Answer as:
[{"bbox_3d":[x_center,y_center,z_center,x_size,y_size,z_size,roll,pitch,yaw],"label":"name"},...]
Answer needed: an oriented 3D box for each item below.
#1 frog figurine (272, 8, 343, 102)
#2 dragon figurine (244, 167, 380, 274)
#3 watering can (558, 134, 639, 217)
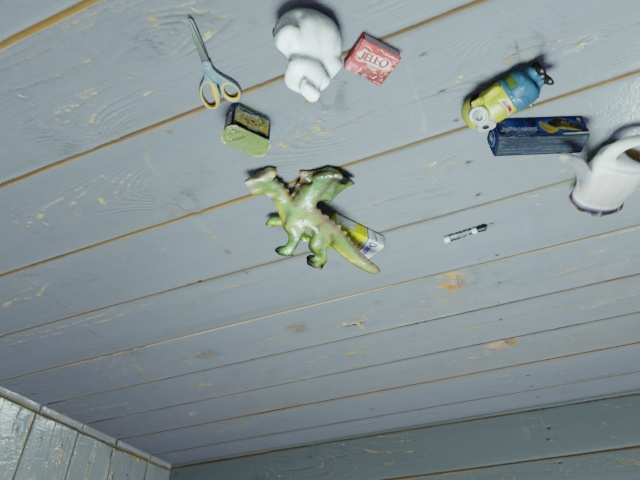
[{"bbox_3d":[-0.021,-0.335,0.925,0.121,0.163,0.136,-33,131,30],"label":"frog figurine"},{"bbox_3d":[0.004,-0.064,1.278,0.409,0.125,0.238,18,123,-11],"label":"dragon figurine"},{"bbox_3d":[0.649,-0.149,1.188,0.349,0.106,0.219,-10,141,-18],"label":"watering can"}]
